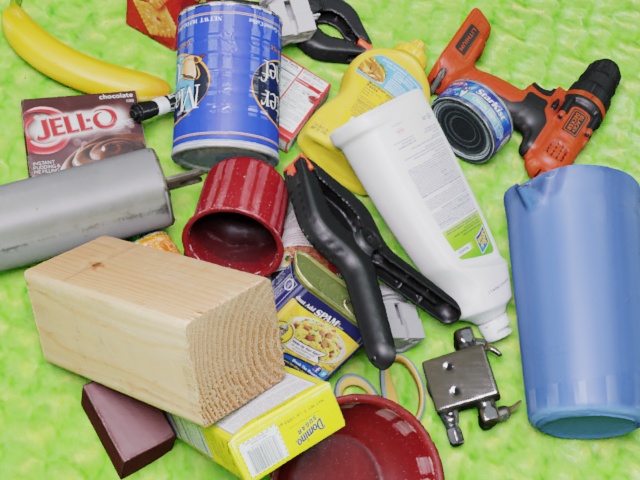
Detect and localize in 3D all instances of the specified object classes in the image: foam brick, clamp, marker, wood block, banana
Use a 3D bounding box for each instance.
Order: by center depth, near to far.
[{"bbox_3d":[-0.136,0.067,0.861,0.206,0.090,0.090,13,30,41],"label":"wood block"},{"bbox_3d":[-0.163,0.152,0.907,0.051,0.053,0.078,-25,72,-24],"label":"foam brick"},{"bbox_3d":[0.033,0.016,0.942,0.210,0.036,0.164,51,28,3],"label":"clamp"},{"bbox_3d":[-0.141,-0.137,1.054,0.020,0.020,0.120,50,42,13],"label":"marker"},{"bbox_3d":[-0.246,-0.184,1.066,0.198,0.037,0.069,33,62,4],"label":"banana"},{"bbox_3d":[-0.014,-0.254,1.158,0.171,0.039,0.120,27,69,-4],"label":"clamp"}]

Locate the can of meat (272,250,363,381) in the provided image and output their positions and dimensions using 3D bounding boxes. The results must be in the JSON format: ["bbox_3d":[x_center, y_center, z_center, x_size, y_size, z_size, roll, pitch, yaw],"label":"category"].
[{"bbox_3d":[-0.009,0.073,0.948,0.102,0.084,0.057,37,19,-20],"label":"can of meat"}]

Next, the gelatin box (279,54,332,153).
[{"bbox_3d":[-0.041,-0.144,1.101,0.073,0.030,0.089,31,61,5],"label":"gelatin box"}]

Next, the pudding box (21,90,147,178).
[{"bbox_3d":[-0.226,-0.094,1.025,0.113,0.039,0.090,-6,64,-18],"label":"pudding box"}]

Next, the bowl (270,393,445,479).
[{"bbox_3d":[0.024,0.211,0.906,0.161,0.055,0.162,3,81,-22],"label":"bowl"}]

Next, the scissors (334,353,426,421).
[{"bbox_3d":[0.063,0.198,0.961,0.096,0.016,0.202,2,63,-11],"label":"scissors"}]

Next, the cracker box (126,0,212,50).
[{"bbox_3d":[-0.120,-0.318,1.064,0.072,0.214,0.164,30,61,3],"label":"cracker box"}]

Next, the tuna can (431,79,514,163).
[{"bbox_3d":[0.156,-0.122,1.106,0.086,0.086,0.033,42,63,9],"label":"tuna can"}]

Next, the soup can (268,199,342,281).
[{"bbox_3d":[-0.007,0.001,1.014,0.068,0.069,0.102,16,60,-6],"label":"soup can"}]

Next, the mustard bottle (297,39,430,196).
[{"bbox_3d":[0.061,-0.143,1.108,0.096,0.058,0.191,37,61,-5],"label":"mustard bottle"}]

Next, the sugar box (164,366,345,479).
[{"bbox_3d":[-0.064,0.138,0.874,0.093,0.176,0.048,-27,104,-23],"label":"sugar box"}]

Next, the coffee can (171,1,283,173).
[{"bbox_3d":[-0.088,-0.143,1.020,0.102,0.103,0.140,4,79,-12],"label":"coffee can"}]

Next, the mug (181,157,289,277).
[{"bbox_3d":[-0.082,-0.017,0.986,0.093,0.117,0.081,39,38,-25],"label":"mug"}]

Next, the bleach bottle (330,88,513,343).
[{"bbox_3d":[0.111,-0.014,1.025,0.102,0.068,0.251,-29,93,-35],"label":"bleach bottle"}]

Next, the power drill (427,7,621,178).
[{"bbox_3d":[0.224,-0.171,1.164,0.187,0.057,0.184,34,61,5],"label":"power drill"}]

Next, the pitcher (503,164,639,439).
[{"bbox_3d":[0.255,0.063,1.022,0.149,0.145,0.243,2,66,0],"label":"pitcher"}]
